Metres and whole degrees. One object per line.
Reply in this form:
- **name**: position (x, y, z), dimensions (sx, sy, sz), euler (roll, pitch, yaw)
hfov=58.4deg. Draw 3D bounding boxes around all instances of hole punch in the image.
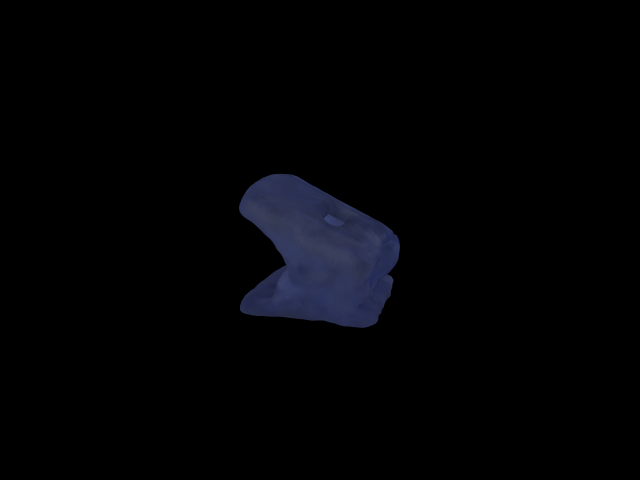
- **hole punch**: position (0.004, 0.001, 0.400), dimensions (0.101, 0.091, 0.109), euler (4, 15, 14)
